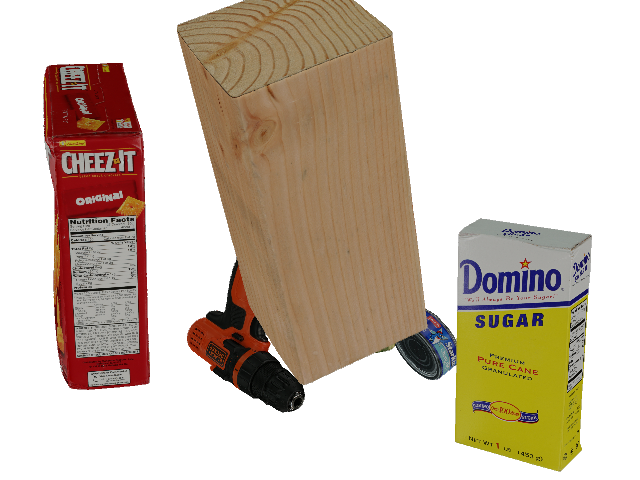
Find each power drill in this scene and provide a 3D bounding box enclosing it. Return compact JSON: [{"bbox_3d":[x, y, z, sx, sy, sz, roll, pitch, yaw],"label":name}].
[{"bbox_3d":[-0.062,0.077,1.180,0.185,0.188,0.057,28,11,40],"label":"power drill"}]

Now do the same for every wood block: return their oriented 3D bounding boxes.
[{"bbox_3d":[-0.006,-0.030,0.611,0.090,0.206,0.090,-23,41,-13],"label":"wood block"}]

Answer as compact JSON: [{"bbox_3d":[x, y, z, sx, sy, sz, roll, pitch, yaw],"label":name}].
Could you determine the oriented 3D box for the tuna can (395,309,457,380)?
[{"bbox_3d":[0.124,0.123,1.269,0.033,0.086,0.086,-35,16,-24],"label":"tuna can"}]

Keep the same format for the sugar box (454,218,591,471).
[{"bbox_3d":[0.150,0.077,0.805,0.093,0.176,0.048,9,22,34],"label":"sugar box"}]

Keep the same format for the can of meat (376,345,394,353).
[{"bbox_3d":[0.028,0.050,0.983,0.057,0.084,0.102,-8,18,-35],"label":"can of meat"}]

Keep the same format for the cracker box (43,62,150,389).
[{"bbox_3d":[-0.180,-0.014,0.847,0.072,0.214,0.164,-4,28,-14],"label":"cracker box"}]
